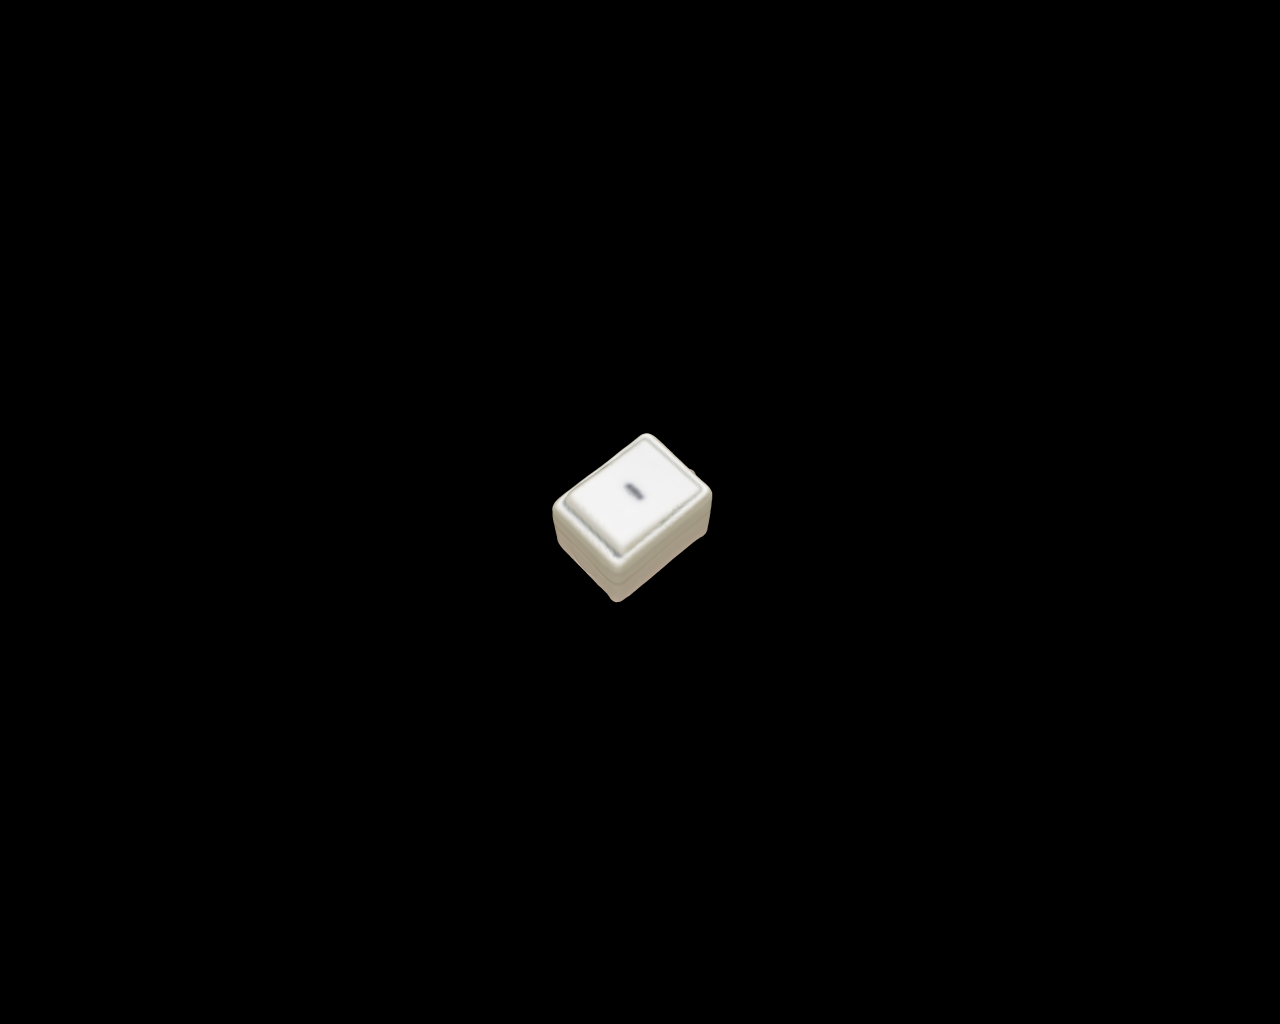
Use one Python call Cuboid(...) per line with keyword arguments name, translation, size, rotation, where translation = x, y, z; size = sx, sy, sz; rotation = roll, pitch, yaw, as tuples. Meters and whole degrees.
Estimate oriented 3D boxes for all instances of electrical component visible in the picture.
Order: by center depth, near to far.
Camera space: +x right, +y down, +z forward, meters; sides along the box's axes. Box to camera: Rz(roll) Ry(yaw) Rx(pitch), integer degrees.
Cuboid(name="electrical component", translation=(0.001, -0.003, 0.650), size=(0.096, 0.062, 0.061), rotation=(-38, -21, -18))
